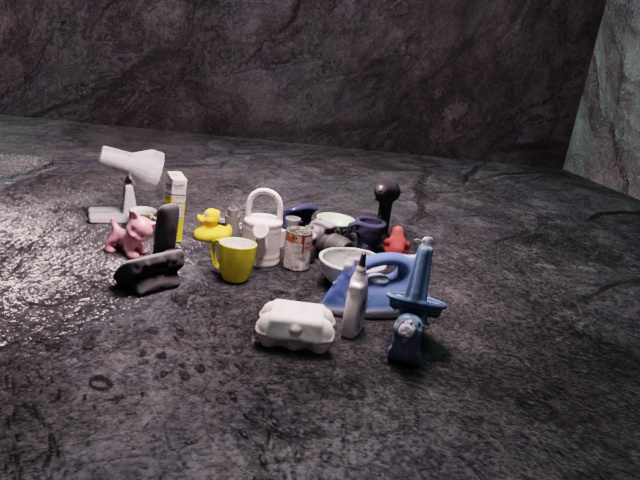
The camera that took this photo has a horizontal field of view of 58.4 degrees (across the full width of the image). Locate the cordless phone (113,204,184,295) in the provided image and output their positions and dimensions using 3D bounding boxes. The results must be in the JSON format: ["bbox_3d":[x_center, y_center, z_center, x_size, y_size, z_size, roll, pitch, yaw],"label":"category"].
[{"bbox_3d":[-0.364,0.013,1.235,0.093,0.185,0.148,19,22,32],"label":"cordless phone"}]

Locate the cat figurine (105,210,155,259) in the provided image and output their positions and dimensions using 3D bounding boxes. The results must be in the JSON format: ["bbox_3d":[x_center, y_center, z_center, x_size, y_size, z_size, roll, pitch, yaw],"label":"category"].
[{"bbox_3d":[-0.462,-0.021,1.407,0.127,0.118,0.067,12,19,14],"label":"cat figurine"}]

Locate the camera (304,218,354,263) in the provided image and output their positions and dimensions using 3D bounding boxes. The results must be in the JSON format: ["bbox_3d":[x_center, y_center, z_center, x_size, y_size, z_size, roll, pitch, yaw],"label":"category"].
[{"bbox_3d":[0.014,0.005,1.538,0.136,0.101,0.144,22,23,37],"label":"camera"}]

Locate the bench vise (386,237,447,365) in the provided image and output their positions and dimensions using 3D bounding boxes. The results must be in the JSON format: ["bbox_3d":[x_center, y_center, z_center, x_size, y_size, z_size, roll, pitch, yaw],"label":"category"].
[{"bbox_3d":[0.194,0.115,1.094,0.121,0.220,0.207,6,19,-4],"label":"bench vise"}]

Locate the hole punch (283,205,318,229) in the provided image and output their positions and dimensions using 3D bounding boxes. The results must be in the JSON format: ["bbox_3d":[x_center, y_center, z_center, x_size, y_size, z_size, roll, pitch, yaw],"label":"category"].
[{"bbox_3d":[-0.073,-0.074,1.756,0.109,0.091,0.100,-7,23,-36],"label":"hole punch"}]

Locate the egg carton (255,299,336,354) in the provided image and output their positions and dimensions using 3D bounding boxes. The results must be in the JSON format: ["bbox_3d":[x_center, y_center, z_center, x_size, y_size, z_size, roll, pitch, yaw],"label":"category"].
[{"bbox_3d":[-0.046,0.165,1.091,0.150,0.069,0.107,7,18,-1],"label":"egg carton"}]

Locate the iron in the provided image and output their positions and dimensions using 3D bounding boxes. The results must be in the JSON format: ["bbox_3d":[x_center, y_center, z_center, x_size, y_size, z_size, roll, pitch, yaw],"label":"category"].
[{"bbox_3d":[0.122,0.089,1.266,0.259,0.141,0.118,-1,20,-24],"label":"iron"}]

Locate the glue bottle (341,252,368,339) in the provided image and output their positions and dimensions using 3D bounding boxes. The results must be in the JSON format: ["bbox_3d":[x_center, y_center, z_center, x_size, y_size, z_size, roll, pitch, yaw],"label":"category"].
[{"bbox_3d":[0.075,0.106,1.147,0.037,0.173,0.078,12,19,14],"label":"glue bottle"}]

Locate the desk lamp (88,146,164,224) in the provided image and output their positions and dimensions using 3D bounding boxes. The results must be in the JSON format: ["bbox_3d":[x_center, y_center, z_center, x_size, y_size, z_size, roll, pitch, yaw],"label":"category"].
[{"bbox_3d":[-0.551,-0.159,1.631,0.204,0.213,0.117,-1,20,-24],"label":"desk lamp"}]

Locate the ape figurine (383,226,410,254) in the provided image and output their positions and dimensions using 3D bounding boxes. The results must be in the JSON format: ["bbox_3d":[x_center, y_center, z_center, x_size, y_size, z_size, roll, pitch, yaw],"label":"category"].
[{"bbox_3d":[0.220,0.004,1.636,0.077,0.092,0.076,11,19,11],"label":"ape figurine"}]

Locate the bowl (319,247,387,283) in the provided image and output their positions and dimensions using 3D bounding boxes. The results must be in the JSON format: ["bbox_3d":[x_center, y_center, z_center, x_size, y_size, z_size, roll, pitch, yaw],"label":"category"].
[{"bbox_3d":[0.076,0.078,1.388,0.167,0.075,0.167,7,18,-2],"label":"bowl"}]

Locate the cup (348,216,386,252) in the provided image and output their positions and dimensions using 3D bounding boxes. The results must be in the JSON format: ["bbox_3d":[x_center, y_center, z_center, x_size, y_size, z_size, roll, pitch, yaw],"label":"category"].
[{"bbox_3d":[0.128,-0.012,1.642,0.118,0.095,0.091,-3,21,-28],"label":"cup"}]

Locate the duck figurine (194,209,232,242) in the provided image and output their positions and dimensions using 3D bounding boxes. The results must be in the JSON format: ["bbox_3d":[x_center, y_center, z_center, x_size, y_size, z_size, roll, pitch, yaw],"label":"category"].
[{"bbox_3d":[-0.295,-0.044,1.589,0.104,0.086,0.077,4,19,-9],"label":"duck figurine"}]

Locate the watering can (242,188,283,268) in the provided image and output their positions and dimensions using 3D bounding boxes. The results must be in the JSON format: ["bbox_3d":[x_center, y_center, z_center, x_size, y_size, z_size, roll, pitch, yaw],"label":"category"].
[{"bbox_3d":[-0.142,-0.033,1.445,0.101,0.194,0.172,-1,20,-24],"label":"watering can"}]

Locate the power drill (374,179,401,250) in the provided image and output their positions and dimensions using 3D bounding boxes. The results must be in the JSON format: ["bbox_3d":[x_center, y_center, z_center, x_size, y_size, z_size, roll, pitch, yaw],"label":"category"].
[{"bbox_3d":[0.189,-0.083,1.697,0.075,0.208,0.230,12,19,13],"label":"power drill"}]
